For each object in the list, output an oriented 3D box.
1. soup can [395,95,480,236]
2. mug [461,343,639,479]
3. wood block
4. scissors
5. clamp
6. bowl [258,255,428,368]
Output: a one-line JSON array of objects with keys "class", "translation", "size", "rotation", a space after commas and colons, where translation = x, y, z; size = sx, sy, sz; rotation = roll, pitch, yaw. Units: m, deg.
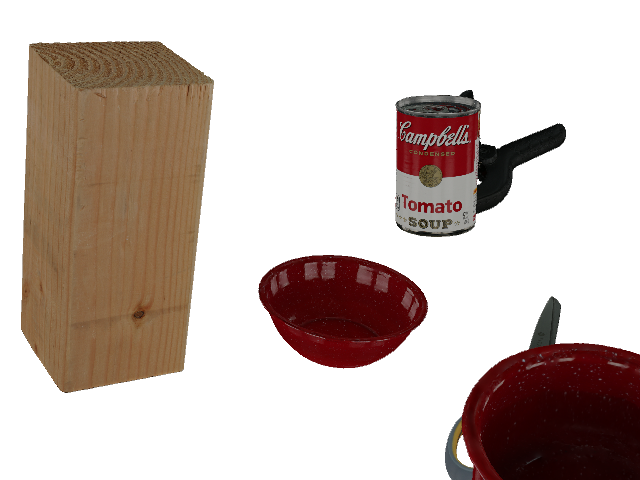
[{"class": "soup can", "translation": [0.094, -0.061, 0.866], "size": [0.068, 0.102, 0.068], "rotation": [-1, 20, 0]}, {"class": "mug", "translation": [0.108, 0.099, 0.390], "size": [0.117, 0.081, 0.093], "rotation": [5, 36, 9]}, {"class": "wood block", "translation": [-0.136, -0.017, 0.693], "size": [0.090, 0.206, 0.090], "rotation": [-7, 30, -32]}, {"class": "scissors", "translation": [0.145, 0.094, 0.645], "size": [0.096, 0.016, 0.201], "rotation": [20, 35, 28]}, {"class": "clamp", "translation": [0.158, -0.088, 1.088], "size": [0.120, 0.039, 0.171], "rotation": [29, 55, 29]}, {"class": "bowl", "translation": [0.019, 0.075, 1.023], "size": [0.162, 0.055, 0.162], "rotation": [5, 27, -3]}]
